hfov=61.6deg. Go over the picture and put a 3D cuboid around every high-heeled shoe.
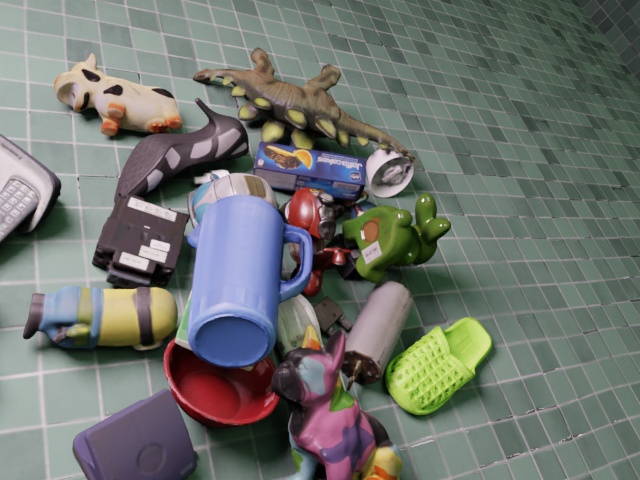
[{"bbox_3d":[-0.224,-0.123,0.903,0.086,0.145,0.249,26,73,40],"label":"high-heeled shoe"}]

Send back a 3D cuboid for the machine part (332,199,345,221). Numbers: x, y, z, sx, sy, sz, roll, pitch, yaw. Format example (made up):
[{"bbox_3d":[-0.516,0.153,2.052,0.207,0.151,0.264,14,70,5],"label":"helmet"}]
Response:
[{"bbox_3d":[0.003,-0.099,1.036,0.084,0.039,0.139,-9,62,-39],"label":"machine part"}]

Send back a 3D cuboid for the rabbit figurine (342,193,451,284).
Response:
[{"bbox_3d":[0.147,-0.010,0.937,0.170,0.159,0.121,11,42,-45],"label":"rabbit figurine"}]

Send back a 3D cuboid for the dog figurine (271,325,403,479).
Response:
[{"bbox_3d":[0.024,0.223,0.705,0.191,0.109,0.219,2,87,-33],"label":"dog figurine"}]

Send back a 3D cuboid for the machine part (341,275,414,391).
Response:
[{"bbox_3d":[0.094,0.148,0.885,0.079,0.079,0.243,37,47,-3],"label":"machine part"}]

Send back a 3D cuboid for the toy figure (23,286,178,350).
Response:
[{"bbox_3d":[-0.275,0.099,0.690,0.180,0.089,0.082,10,60,-28],"label":"toy figure"}]

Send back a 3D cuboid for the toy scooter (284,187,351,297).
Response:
[{"bbox_3d":[-0.002,-0.003,0.861,0.075,0.135,0.183,3,80,-30],"label":"toy scooter"}]

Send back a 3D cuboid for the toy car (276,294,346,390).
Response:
[{"bbox_3d":[-0.025,0.168,0.812,0.073,0.056,0.202,-8,63,-35],"label":"toy car"}]

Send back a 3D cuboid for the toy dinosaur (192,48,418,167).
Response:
[{"bbox_3d":[-0.026,-0.254,1.063,0.472,0.105,0.198,14,53,-2],"label":"toy dinosaur"}]

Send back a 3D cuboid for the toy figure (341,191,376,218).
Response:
[{"bbox_3d":[0.079,-0.064,1.043,0.058,0.064,0.154,-32,69,-4],"label":"toy figure"}]

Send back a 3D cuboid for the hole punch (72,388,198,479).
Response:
[{"bbox_3d":[-0.210,0.247,0.625,0.142,0.092,0.116,-24,76,-44],"label":"hole punch"}]

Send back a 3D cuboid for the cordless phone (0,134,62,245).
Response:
[{"bbox_3d":[-0.452,-0.045,0.706,0.146,0.088,0.184,36,66,-3],"label":"cordless phone"}]

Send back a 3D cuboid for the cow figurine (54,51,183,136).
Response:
[{"bbox_3d":[-0.338,-0.238,0.900,0.195,0.085,0.127,6,53,-32],"label":"cow figurine"}]

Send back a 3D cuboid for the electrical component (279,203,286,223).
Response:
[{"bbox_3d":[-0.032,-0.044,0.969,0.078,0.045,0.102,48,48,5],"label":"electrical component"}]

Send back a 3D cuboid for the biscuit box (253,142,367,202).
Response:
[{"bbox_3d":[-0.018,-0.125,0.982,0.203,0.059,0.063,9,62,-4],"label":"biscuit box"}]

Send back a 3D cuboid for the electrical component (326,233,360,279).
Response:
[{"bbox_3d":[0.047,0.028,0.963,0.119,0.047,0.075,-20,70,-39],"label":"electrical component"}]

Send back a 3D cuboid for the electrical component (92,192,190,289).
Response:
[{"bbox_3d":[-0.263,0.008,0.785,0.115,0.058,0.134,20,50,-15],"label":"electrical component"}]

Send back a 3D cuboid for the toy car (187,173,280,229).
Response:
[{"bbox_3d":[-0.129,-0.058,0.884,0.161,0.103,0.109,0,59,-29],"label":"toy car"}]

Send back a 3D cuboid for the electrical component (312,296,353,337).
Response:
[{"bbox_3d":[0.008,0.123,0.888,0.094,0.021,0.063,45,46,5],"label":"electrical component"}]
